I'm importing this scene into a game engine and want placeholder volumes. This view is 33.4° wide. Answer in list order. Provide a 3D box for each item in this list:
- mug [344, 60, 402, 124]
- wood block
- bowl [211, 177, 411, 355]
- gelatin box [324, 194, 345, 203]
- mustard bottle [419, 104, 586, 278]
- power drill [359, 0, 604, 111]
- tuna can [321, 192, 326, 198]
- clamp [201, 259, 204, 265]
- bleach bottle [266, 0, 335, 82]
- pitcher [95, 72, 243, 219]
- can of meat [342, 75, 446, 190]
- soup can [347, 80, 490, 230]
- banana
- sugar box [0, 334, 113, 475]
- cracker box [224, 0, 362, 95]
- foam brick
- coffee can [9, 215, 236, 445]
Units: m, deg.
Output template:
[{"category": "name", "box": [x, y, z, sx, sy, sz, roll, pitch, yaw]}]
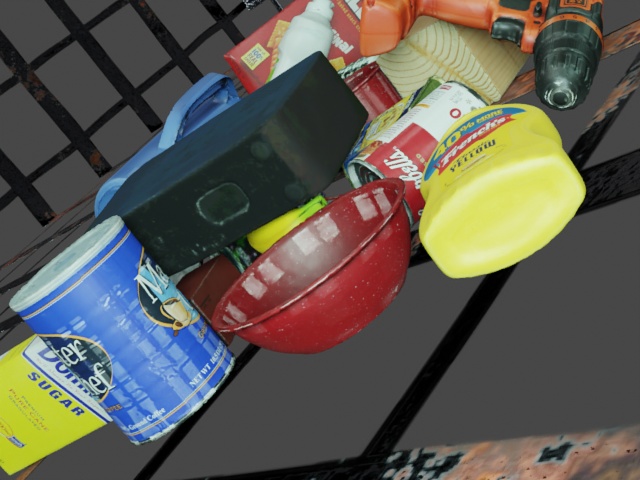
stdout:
[{"category": "mug", "box": [0.044, -0.115, 1.027, 0.093, 0.081, 0.117, -36, 14, 10]}, {"category": "wood block", "box": [0.151, -0.203, 1.024, 0.090, 0.091, 0.205, -25, 19, 43]}, {"category": "bowl", "box": [0.006, 0.027, 0.722, 0.162, 0.055, 0.162, -36, 14, 10]}, {"category": "gelatin box", "box": [-0.006, 0.001, 0.890, 0.089, 0.030, 0.073, -46, 17, -22]}, {"category": "mustard bottle", "box": [0.110, -0.045, 0.687, 0.096, 0.058, 0.191, -35, 14, 16]}, {"category": "power drill", "box": [0.129, -0.167, 0.844, 0.188, 0.057, 0.184, 11, 38, 10]}, {"category": "tuna can", "box": [-0.038, -0.032, 1.068, 0.086, 0.033, 0.086, -37, 13, 9]}, {"category": "clamp", "box": [-0.139, 0.018, 1.112, 0.171, 0.039, 0.120, -86, 5, -58]}, {"category": "bleach bottle", "box": [-0.040, -0.151, 1.169, 0.251, 0.068, 0.103, -68, 14, -7]}, {"category": "pitcher", "box": [-0.162, -0.084, 1.275, 0.145, 0.149, 0.242, -29, 13, 36]}, {"category": "can of meat", "box": [0.072, -0.084, 0.913, 0.084, 0.057, 0.102, -31, 15, 34]}, {"category": "soup can", "box": [0.080, -0.064, 0.804, 0.102, 0.068, 0.069, -41, 14, -14]}, {"category": "banana", "box": [-0.033, -0.023, 0.888, 0.069, 0.037, 0.198, -36, 17, 0]}, {"category": "sugar box", "box": [-0.232, 0.130, 0.914, 0.176, 0.093, 0.048, -30, 16, 31]}, {"category": "cracker box", "box": [0.014, -0.218, 1.269, 0.214, 0.164, 0.072, -37, -30, 7]}, {"category": "foam brick", "box": [-0.096, 0.058, 0.885, 0.051, 0.053, 0.078, -31, 15, 30]}, {"category": "coffee can", "box": [-0.146, 0.067, 0.798, 0.103, 0.140, 0.103, -36, 14, 10]}]
